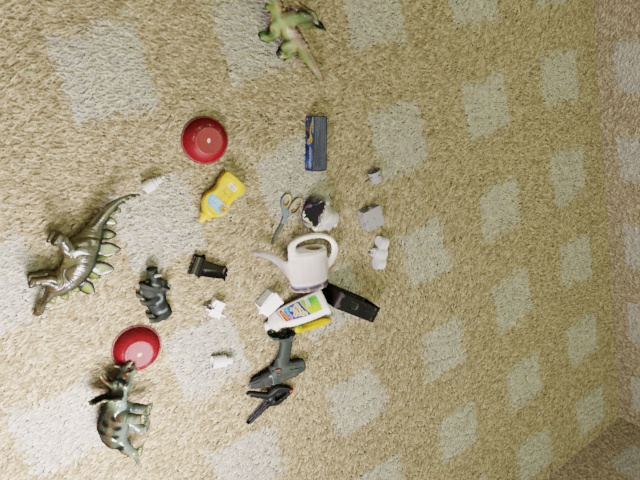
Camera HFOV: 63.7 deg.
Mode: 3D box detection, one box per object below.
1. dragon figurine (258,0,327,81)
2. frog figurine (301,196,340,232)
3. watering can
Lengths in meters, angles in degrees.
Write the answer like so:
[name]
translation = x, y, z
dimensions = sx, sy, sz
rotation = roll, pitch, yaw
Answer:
[dragon figurine]
translation = -0.072, -0.682, 1.687
dimensions = 0.406, 0.243, 0.123
rotation = 37, 78, -28
[frog figurine]
translation = 0.006, -0.098, 1.941
dimensions = 0.160, 0.122, 0.137
rotation = -4, 96, -65
[watering can]
translation = -0.082, 0.093, 1.909
dimensions = 0.349, 0.105, 0.222
rotation = -12, 107, -27
